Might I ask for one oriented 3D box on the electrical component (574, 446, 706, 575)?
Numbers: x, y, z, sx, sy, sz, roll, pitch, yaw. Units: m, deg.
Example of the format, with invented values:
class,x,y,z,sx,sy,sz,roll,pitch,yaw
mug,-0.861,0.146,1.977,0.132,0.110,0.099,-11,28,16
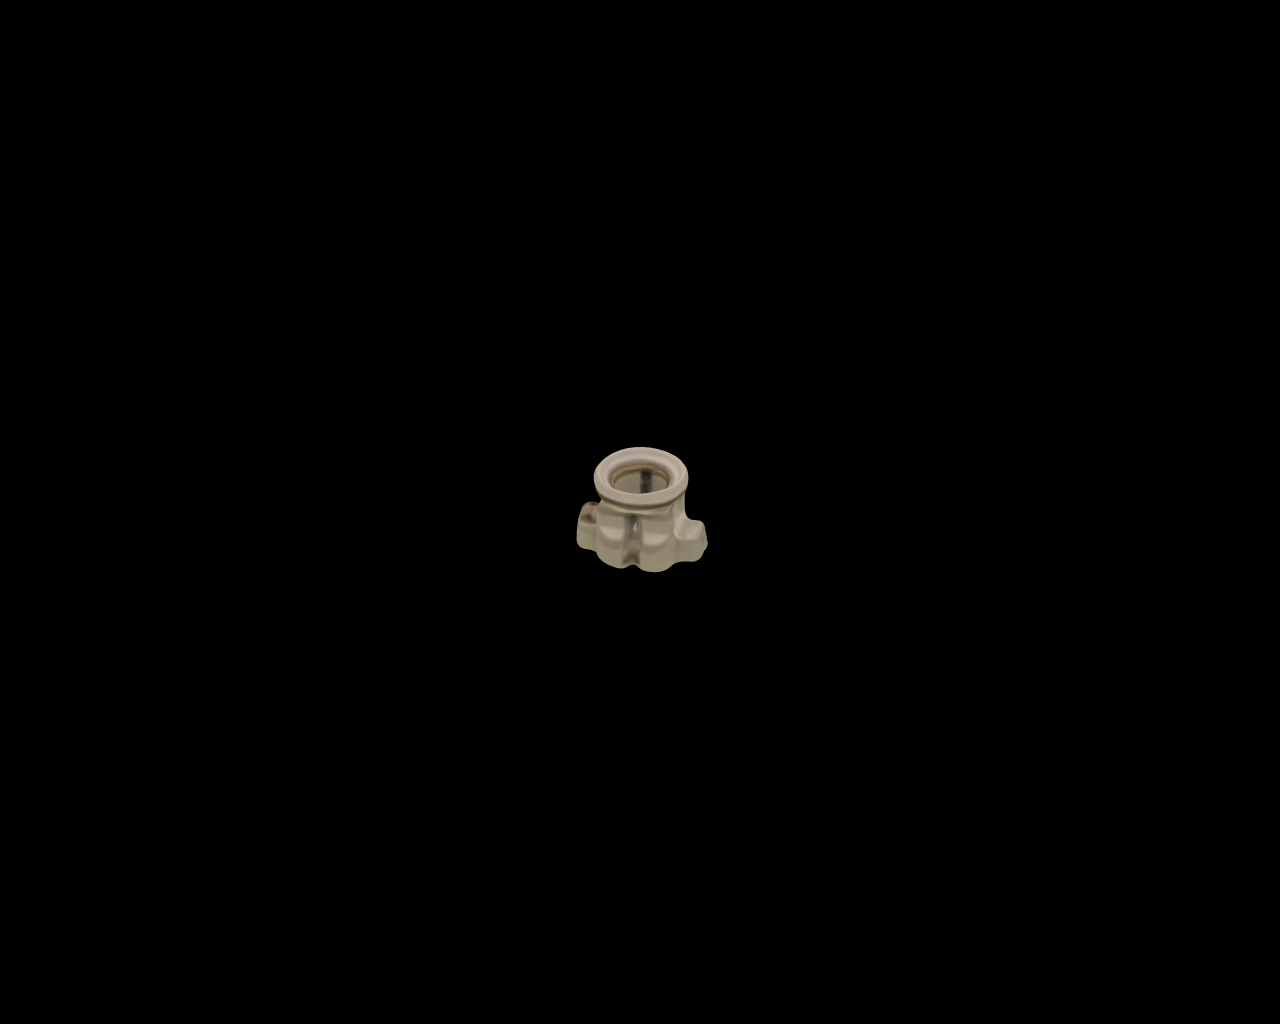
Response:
class,x,y,z,sx,sy,sz,roll,pitch,yaw
electrical component,0.001,-0.003,0.650,0.078,0.056,0.058,8,36,11
